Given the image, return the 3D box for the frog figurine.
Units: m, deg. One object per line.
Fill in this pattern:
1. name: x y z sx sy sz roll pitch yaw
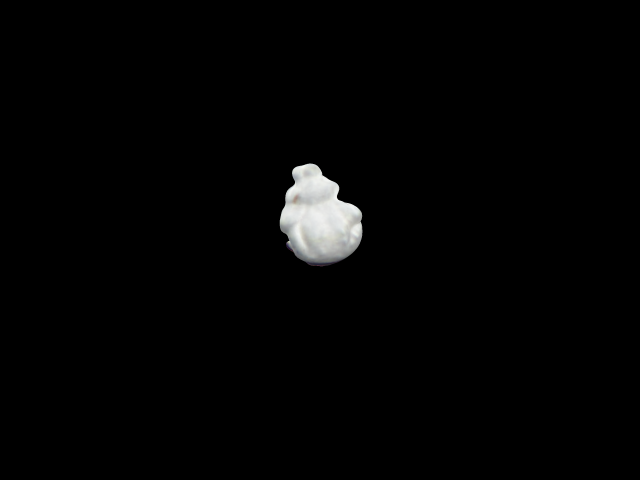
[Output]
1. frog figurine: 0.003 -0.043 0.850 0.137 0.156 0.125 2 32 3
